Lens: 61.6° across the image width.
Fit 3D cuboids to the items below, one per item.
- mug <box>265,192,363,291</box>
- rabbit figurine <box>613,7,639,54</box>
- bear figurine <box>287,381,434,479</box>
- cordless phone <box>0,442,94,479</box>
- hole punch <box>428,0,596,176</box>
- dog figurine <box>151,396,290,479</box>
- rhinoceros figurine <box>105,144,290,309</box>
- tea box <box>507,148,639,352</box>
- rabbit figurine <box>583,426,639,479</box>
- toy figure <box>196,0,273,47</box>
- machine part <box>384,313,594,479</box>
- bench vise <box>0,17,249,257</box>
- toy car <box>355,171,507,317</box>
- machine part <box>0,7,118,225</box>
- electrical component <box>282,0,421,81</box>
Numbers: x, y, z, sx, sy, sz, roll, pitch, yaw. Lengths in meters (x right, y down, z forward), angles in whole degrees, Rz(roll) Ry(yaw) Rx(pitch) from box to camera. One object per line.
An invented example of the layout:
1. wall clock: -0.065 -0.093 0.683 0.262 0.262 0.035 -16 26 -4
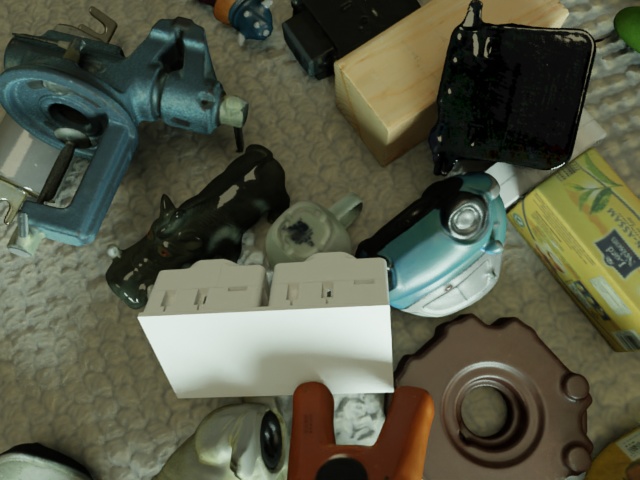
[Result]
1. mug: -0.001 -0.001 0.495 0.109 0.107 0.081 -38 80 -4
2. rabbit figurine: 0.390 -0.219 0.525 0.159 0.121 0.170 5 92 -3
3. bear figurine: 0.039 0.224 0.433 0.120 0.195 0.132 -3 39 17
4. cordless phone: -0.278 0.234 0.414 0.089 0.184 0.146 34 81 14
5. hole punch: 0.161 -0.121 0.462 0.116 0.092 0.142 13 107 17
6. dog figurine: -0.127 0.217 0.464 0.191 0.121 0.172 -10 42 18
7. rhinoceros figurine: -0.108 -0.009 0.500 0.190 0.112 0.073 -40 81 -12
8. tea box: 0.257 0.013 0.485 0.068 0.098 0.169 -33 79 -5
9. rabbit figurine: 0.293 0.253 0.423 0.162 0.122 0.173 -38 97 -3
10. toy figure: -0.101 -0.275 0.588 0.154 0.064 0.058 48 46 7
11. machine part: 0.148 0.153 0.479 0.179 0.056 0.179 -1 77 4
12. bench vise: -0.184 -0.089 0.467 0.224 0.129 0.240 18 63 -10
13. toy car: 0.109 0.017 0.491 0.161 0.109 0.103 -40 99 6
14. machine part: -0.273 -0.128 0.553 0.079 0.079 0.243 21 78 7
15. electrical component: 0.030 -0.231 0.573 0.134 0.058 0.115 -33 76 -6
